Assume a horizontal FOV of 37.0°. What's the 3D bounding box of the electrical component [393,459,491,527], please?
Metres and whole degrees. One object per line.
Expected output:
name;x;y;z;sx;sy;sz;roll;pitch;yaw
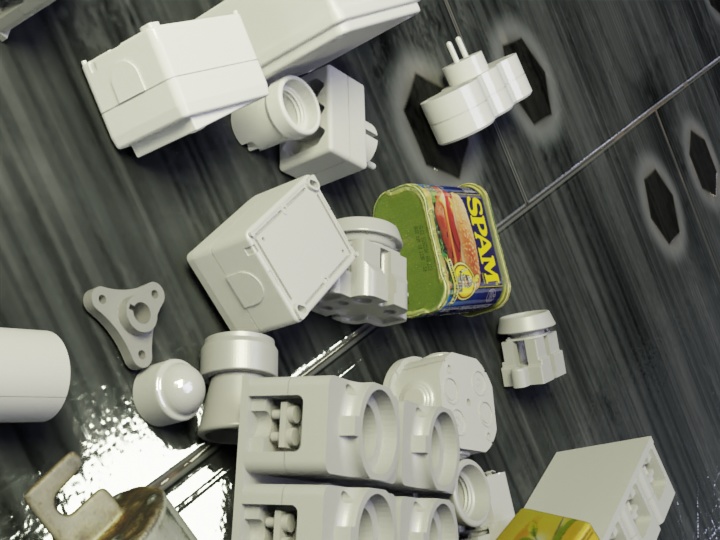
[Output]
electrical component;0.053;0.153;0.725;0.045;0.055;0.045;26;56;-46

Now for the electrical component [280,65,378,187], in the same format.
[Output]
electrical component;-0.014;-0.092;0.748;0.077;0.047;0.065;23;58;-47

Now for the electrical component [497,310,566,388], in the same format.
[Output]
electrical component;0.141;0.064;0.890;0.066;0.048;0.055;-12;93;-55

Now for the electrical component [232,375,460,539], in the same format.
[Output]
electrical component;0.003;0.126;0.617;0.186;0.060;0.105;29;60;-61

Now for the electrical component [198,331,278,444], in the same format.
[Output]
electrical component;-0.069;0.067;0.608;0.045;0.045;0.055;23;58;-47

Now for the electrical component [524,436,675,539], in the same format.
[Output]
electrical component;0.182;0.202;0.846;0.150;0.089;0.061;-41;109;-52

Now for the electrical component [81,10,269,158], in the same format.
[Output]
electrical component;-0.100;-0.109;0.627;0.096;0.062;0.061;-29;99;-54

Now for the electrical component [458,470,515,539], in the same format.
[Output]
electrical component;0.086;0.178;0.770;0.081;0.042;0.063;6;69;-53

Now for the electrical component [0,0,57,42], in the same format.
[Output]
electrical component;-0.187;-0.231;0.565;0.105;0.060;0.186;37;48;-39

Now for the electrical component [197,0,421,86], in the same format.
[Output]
electrical component;-0.033;-0.167;0.702;0.109;0.109;0.056;-33;100;-54

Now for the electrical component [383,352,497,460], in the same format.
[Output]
electrical component;0.056;0.097;0.756;0.080;0.051;0.080;26;56;-45

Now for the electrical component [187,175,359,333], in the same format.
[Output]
electrical component;-0.051;-0.011;0.651;0.061;0.061;0.096;60;37;-16

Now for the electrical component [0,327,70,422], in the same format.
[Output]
electrical component;-0.175;0.046;0.476;0.081;0.043;0.043;9;68;-51

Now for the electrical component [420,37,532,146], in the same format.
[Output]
electrical component;0.094;-0.163;0.918;0.138;0.052;0.073;-39;107;-52

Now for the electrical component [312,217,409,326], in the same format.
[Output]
electrical component;0.000;0.000;0.719;0.078;0.058;0.057;23;60;-46

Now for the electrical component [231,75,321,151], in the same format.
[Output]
electrical component;-0.055;-0.099;0.696;0.040;0.046;0.040;26;56;-45
